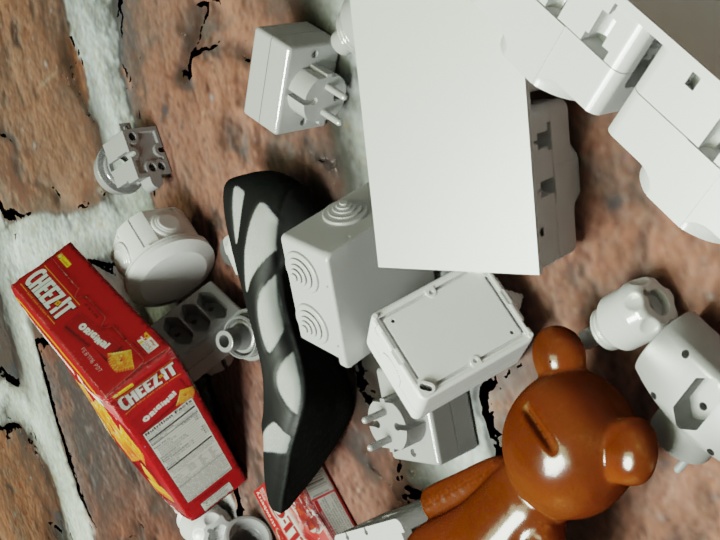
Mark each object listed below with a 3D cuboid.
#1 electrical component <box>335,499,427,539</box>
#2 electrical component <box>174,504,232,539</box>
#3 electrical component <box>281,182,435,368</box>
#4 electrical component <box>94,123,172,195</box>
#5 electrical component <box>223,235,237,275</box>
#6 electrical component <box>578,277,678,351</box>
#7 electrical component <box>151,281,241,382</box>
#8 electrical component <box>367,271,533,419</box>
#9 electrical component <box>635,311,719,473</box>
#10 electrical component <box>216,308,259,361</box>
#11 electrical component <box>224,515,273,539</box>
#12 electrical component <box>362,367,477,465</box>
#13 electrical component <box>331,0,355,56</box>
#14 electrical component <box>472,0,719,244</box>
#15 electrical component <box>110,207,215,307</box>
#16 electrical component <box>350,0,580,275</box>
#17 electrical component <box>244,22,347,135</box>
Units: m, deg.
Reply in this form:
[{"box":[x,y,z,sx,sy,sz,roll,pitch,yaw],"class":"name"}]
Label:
[{"box":[0.034,0.197,0.768,0.089,0.056,0.050,-33,77,52],"class":"electrical component"},{"box":[-0.151,0.234,1.008,0.062,0.043,0.043,25,121,44],"class":"electrical component"},{"box":[0.000,0.000,0.698,0.048,0.100,0.099,25,136,40],"class":"electrical component"},{"box":[-0.203,-0.095,0.950,0.055,0.048,0.066,-22,86,43],"class":"electrical component"},{"box":[-0.083,-0.003,0.851,0.035,0.035,0.061,-30,82,50],"class":"electrical component"},{"box":[0.145,0.029,0.598,0.061,0.035,0.035,-39,74,52],"class":"electrical component"},{"box":[-0.128,0.062,0.910,0.047,0.066,0.076,40,159,34],"class":"electrical component"},{"box":[0.059,0.041,0.668,0.061,0.096,0.061,58,166,17],"class":"electrical component"},{"box":[0.180,0.076,0.567,0.077,0.043,0.079,48,134,27],"class":"electrical component"},{"box":[-0.088,0.051,0.850,0.048,0.062,0.048,5,99,32],"class":"electrical component"},{"box":[-0.108,0.254,0.968,0.044,0.044,0.065,54,142,21],"class":"electrical component"},{"box":[0.032,0.098,0.721,0.047,0.077,0.065,-2,102,50],"class":"electrical component"},{"box":[0.005,-0.157,0.687,0.062,0.043,0.043,-22,86,52],"class":"electrical component"},{"box":[0.151,-0.091,0.493,0.186,0.105,0.060,51,136,25],"class":"electrical component"},{"box":[-0.169,-0.011,0.913,0.051,0.080,0.080,53,137,30],"class":"electrical component"},{"box":[0.061,-0.097,0.613,0.105,0.060,0.186,3,106,35],"class":"electrical component"},{"box":[-0.036,-0.125,0.743,0.077,0.047,0.065,37,129,35],"class":"electrical component"}]
